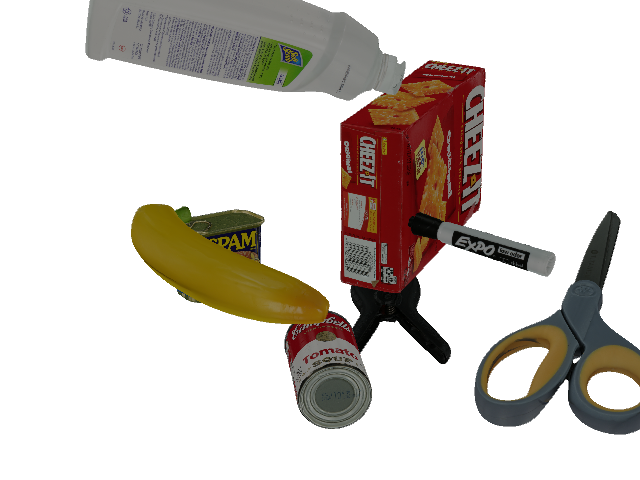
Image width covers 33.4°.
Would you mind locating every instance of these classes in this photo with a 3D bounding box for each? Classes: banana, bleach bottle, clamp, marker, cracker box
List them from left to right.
[{"bbox_3d":[-0.073,0.010,0.686,0.069,0.037,0.198,-15,29,-29],"label":"banana"},{"bbox_3d":[-0.057,-0.160,0.858,0.250,0.068,0.103,15,-29,-8],"label":"bleach bottle"},{"bbox_3d":[0.085,0.078,1.193,0.120,0.171,0.039,7,-43,0],"label":"clamp"},{"bbox_3d":[0.095,-0.068,1.044,0.072,0.164,0.213,12,29,26],"label":"cracker box"},{"bbox_3d":[0.122,0.001,0.827,0.121,0.020,0.020,19,10,29],"label":"marker"}]

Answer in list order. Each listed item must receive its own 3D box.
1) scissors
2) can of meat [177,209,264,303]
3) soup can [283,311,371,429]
[{"bbox_3d":[0.155,0.041,0.567,0.096,0.016,0.201,18,39,34],"label":"scissors"},{"bbox_3d":[-0.114,0.017,1.201,0.101,0.084,0.058,-12,22,-38],"label":"can of meat"},{"bbox_3d":[0.006,0.117,0.972,0.068,0.068,0.102,0,24,-8],"label":"soup can"}]
